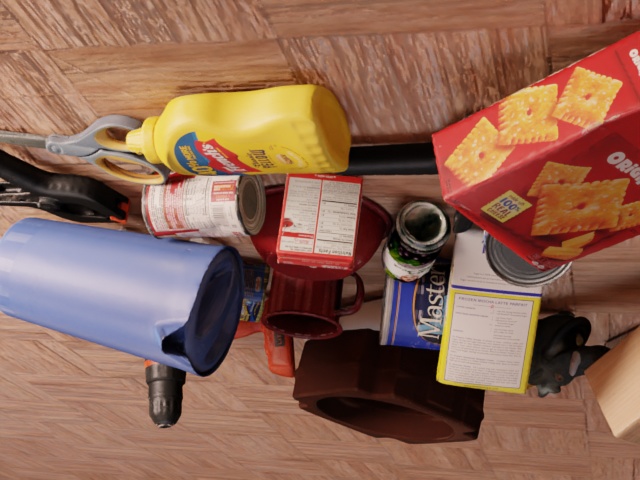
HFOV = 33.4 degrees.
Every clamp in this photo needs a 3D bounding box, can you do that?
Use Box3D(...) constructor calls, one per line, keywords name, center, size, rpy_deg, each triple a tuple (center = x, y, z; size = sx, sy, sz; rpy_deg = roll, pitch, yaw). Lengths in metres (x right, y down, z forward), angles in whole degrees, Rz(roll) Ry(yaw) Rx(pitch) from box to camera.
Box3D(name="clamp", center=(0.121, -0.070, 0.916), size=(0.164, 0.036, 0.210), rpy_deg=(20, 152, -25))
Box3D(name="clamp", center=(-0.276, -0.053, 1.079), size=(0.171, 0.039, 0.120), rpy_deg=(8, 164, -12))

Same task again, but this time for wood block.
Box3D(name="wood block", center=(0.391, 0.121, 1.113), size=(0.090, 0.091, 0.206), rpy_deg=(21, 126, -33))

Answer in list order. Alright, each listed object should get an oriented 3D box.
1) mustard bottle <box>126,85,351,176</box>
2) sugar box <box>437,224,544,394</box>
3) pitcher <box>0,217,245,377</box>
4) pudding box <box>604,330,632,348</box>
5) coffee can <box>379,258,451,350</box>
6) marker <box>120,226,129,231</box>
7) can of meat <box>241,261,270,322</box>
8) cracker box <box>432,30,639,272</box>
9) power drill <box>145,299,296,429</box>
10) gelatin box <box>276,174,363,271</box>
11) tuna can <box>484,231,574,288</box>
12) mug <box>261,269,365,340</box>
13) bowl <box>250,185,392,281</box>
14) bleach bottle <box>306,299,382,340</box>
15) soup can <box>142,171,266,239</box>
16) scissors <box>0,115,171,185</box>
Box3D(name="mustard bottle", center=(-0.076, -0.089, 0.904), size=(0.192, 0.058, 0.096), rpy_deg=(-1, 158, 20))
Box3D(name="sugar box", center=(0.174, 0.065, 1.078), size=(0.093, 0.176, 0.048), rpy_deg=(7, -160, 3))
Box3D(name="pitcher", center=(-0.203, 0.046, 1.099), size=(0.243, 0.145, 0.149), rpy_deg=(12, 162, 17))
Box3D(name="pudding box", center=(0.428, 0.145, 1.339), size=(0.113, 0.039, 0.090), rpy_deg=(10, 157, -12))
Box3D(name="coffee can", center=(0.139, 0.071, 1.164), size=(0.140, 0.103, 0.103), rpy_deg=(6, 158, 2))
Box3D(name="marker", center=(-0.177, 0.025, 1.204), size=(0.121, 0.020, 0.020), rpy_deg=(33, 154, -5))
Box3D(name="can of meat", center=(-0.107, 0.060, 1.274), size=(0.084, 0.057, 0.102), rpy_deg=(8, 158, -6))
Box3D(name="cracker box", center=(0.218, -0.063, 0.798), size=(0.214, 0.072, 0.164), rpy_deg=(-24, 145, 29))
Box3D(name="power drill", center=(-0.126, 0.139, 1.332), size=(0.187, 0.184, 0.057), rpy_deg=(-3, 159, 0))
Box3D(name="gelatin box", center=(0.000, -0.018, 1.008), size=(0.073, 0.089, 0.030), rpy_deg=(5, 158, 4))
Box3D(name="tuna can", center=(0.197, 0.000, 1.004), size=(0.086, 0.033, 0.086), rpy_deg=(2, 114, 5))
Box3D(name="mug", center=(-0.005, 0.060, 1.208), size=(0.117, 0.081, 0.093), rpy_deg=(-4, 155, 26))
Box3D(name="bowl", center=(-0.007, 0.001, 1.104), size=(0.162, 0.055, 0.162), rpy_deg=(6, 158, 2))
Box3D(name="bleach bottle", center=(0.084, 0.111, 1.333), size=(0.102, 0.068, 0.251), rpy_deg=(27, 153, -37))
Box3D(name="soup can", center=(-0.111, -0.036, 1.029), size=(0.102, 0.068, 0.068), rpy_deg=(-1, 156, 20))
Box3D(name="scissors", center=(-0.234, -0.098, 0.984), size=(0.201, 0.016, 0.096), rpy_deg=(17, 146, -3))
